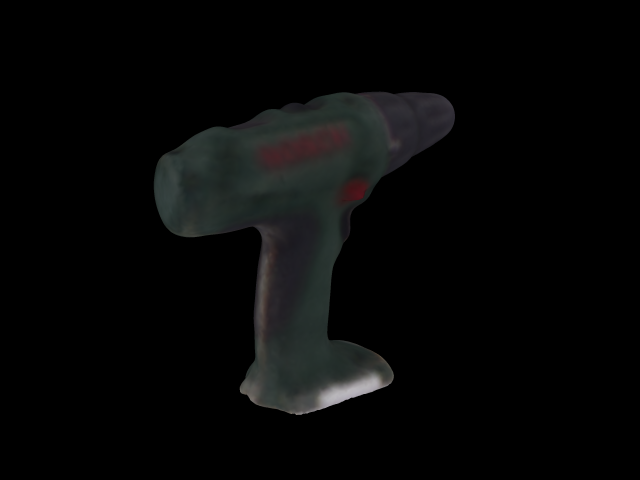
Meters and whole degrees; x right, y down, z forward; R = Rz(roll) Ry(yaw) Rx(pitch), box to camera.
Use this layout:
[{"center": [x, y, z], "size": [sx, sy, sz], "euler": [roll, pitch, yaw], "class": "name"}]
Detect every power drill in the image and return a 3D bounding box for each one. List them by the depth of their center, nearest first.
[{"center": [0.004, 0.001, 0.400], "size": [0.230, 0.208, 0.075], "euler": [-8, 14, -34], "class": "power drill"}]
